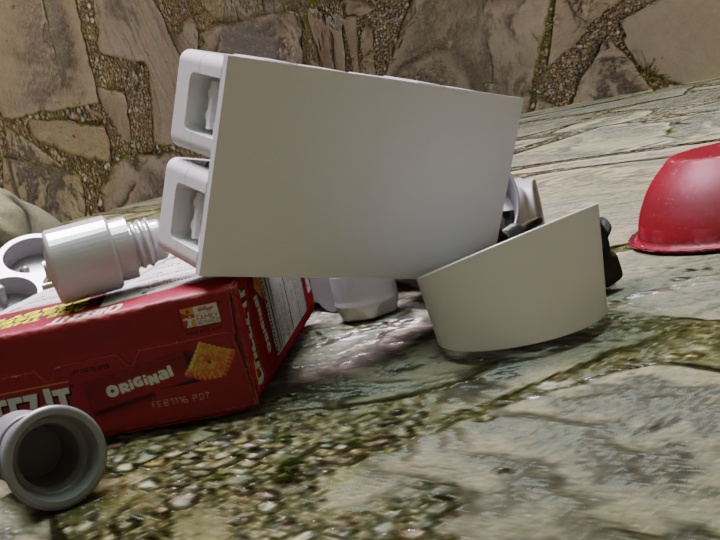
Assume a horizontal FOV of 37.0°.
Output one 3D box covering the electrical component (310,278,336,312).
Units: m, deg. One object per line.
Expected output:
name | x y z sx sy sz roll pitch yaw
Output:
electrical component | -0.047 0.003 0.787 0.074 0.052 0.138 -18 10 -31

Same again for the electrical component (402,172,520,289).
electrical component | 0.058 -0.036 0.723 0.099 0.064 0.099 -4 53 5

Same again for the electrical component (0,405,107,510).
electrical component | -0.144 0.081 0.480 0.044 0.044 0.065 -18 5 -30

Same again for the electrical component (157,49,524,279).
electrical component | -0.009 -0.054 0.582 0.186 0.105 0.060 1 14 -35

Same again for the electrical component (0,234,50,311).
electrical component | -0.232 0.045 0.728 0.052 0.073 0.138 6 40 6

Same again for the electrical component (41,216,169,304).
electrical component | -0.131 -0.009 0.568 0.078 0.040 0.040 -16 9 -15

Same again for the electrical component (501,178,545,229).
electrical component | 0.106 -0.036 0.807 0.059 0.053 0.095 -11 9 15

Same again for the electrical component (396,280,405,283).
electrical component | 0.034 -0.024 0.807 0.077 0.043 0.079 6 40 48

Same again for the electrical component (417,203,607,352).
electrical component | 0.080 0.004 0.559 0.099 0.064 0.099 -13 8 2

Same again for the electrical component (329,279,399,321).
electrical component | 0.000 0.000 0.708 0.043 0.062 0.043 -12 9 2
